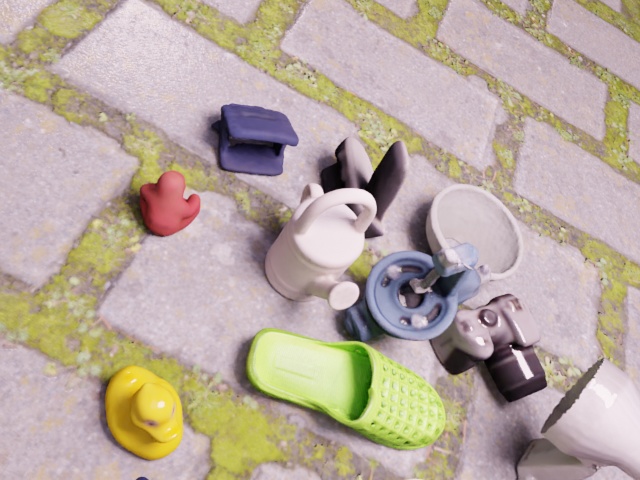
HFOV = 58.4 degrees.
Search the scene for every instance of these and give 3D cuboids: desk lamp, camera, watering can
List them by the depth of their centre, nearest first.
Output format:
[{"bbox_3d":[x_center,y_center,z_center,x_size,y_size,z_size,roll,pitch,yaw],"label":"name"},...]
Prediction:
[{"bbox_3d":[0.345,0.268,0.707,0.118,0.213,0.203,-35,80,-36],"label":"desk lamp"},{"bbox_3d":[0.009,0.002,0.720,0.101,0.193,0.172,-23,73,-33],"label":"watering can"},{"bbox_3d":[0.254,0.155,0.802,0.143,0.100,0.136,-11,67,-29],"label":"camera"}]

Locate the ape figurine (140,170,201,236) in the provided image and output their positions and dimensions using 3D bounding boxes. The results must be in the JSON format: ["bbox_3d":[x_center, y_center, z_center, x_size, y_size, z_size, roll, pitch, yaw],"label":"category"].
[{"bbox_3d":[-0.190,-0.053,0.725,0.078,0.092,0.076,29,54,-7],"label":"ape figurine"}]

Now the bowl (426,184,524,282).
[{"bbox_3d":[0.229,-0.001,0.898,0.168,0.074,0.167,12,58,-18],"label":"bowl"}]

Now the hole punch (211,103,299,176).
[{"bbox_3d":[-0.094,-0.159,0.832,0.109,0.091,0.101,3,60,-23],"label":"hole punch"}]

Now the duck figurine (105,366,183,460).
[{"bbox_3d":[-0.180,0.174,0.600,0.078,0.086,0.104,-27,75,-34],"label":"duck figurine"}]

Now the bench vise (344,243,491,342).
[{"bbox_3d":[0.149,0.046,0.744,0.208,0.219,0.121,-33,79,-35],"label":"bench vise"}]

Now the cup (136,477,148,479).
[{"bbox_3d":[-0.145,0.282,0.546,0.092,0.095,0.117,-35,80,-36],"label":"cup"}]

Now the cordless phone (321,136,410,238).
[{"bbox_3d":[0.078,-0.101,0.819,0.094,0.185,0.147,1,61,-24],"label":"cordless phone"}]
